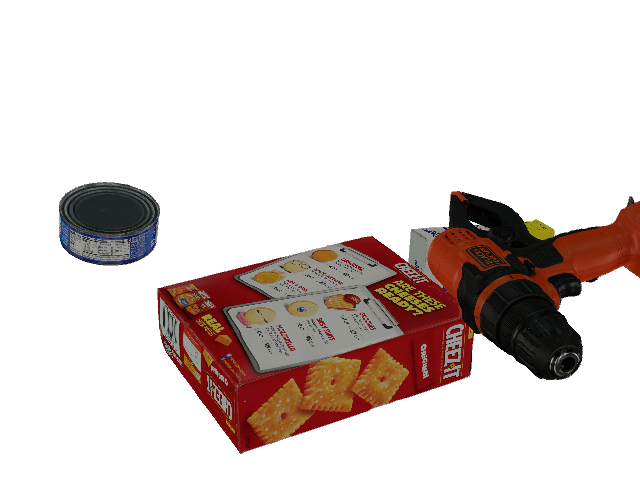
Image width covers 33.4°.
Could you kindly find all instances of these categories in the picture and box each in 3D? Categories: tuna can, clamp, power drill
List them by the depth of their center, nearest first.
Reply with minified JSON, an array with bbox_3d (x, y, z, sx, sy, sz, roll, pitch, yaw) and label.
[{"bbox_3d":[0.191,0.029,0.771,0.187,0.057,0.184,-10,28,-16],"label":"power drill"},{"bbox_3d":[-0.183,-0.015,0.925,0.086,0.034,0.086,7,33,-5],"label":"tuna can"},{"bbox_3d":[0.194,0.005,1.069,0.120,0.039,0.171,-10,45,-22],"label":"clamp"}]

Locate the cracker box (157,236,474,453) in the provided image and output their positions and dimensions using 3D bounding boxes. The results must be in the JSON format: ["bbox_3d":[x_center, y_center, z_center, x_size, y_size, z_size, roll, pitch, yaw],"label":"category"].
[{"bbox_3d":[-0.006,0.078,0.883,0.213,0.072,0.164,-13,30,-26],"label":"cracker box"}]

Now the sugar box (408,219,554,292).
[{"bbox_3d":[0.192,0.029,1.281,0.176,0.093,0.048,-6,20,-23],"label":"sugar box"}]
